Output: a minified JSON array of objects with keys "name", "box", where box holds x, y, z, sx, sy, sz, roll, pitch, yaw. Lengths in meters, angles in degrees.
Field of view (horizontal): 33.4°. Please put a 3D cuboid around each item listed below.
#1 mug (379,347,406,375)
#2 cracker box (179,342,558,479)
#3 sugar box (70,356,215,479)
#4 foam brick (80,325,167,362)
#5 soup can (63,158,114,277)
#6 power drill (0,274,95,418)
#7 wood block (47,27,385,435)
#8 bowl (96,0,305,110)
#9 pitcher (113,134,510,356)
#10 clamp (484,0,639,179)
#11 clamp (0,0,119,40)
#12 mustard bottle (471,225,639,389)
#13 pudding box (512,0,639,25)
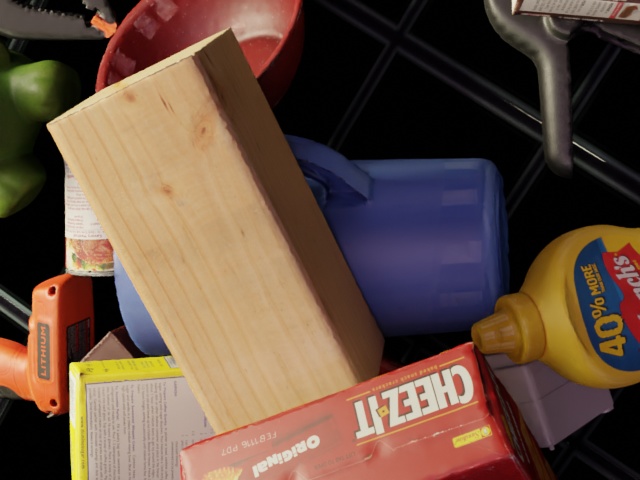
[{"name":"mug","box":[0.045,0.122,0.704,0.117,0.082,0.093,27,87,-31]},{"name":"cracker box","box":[0.044,0.150,0.587,0.164,0.213,0.072,-22,54,11]},{"name":"sugar box","box":[-0.080,0.126,0.731,0.176,0.048,0.093,-2,98,-20]},{"name":"foam brick","box":[-0.133,0.106,0.784,0.053,0.051,0.078,-45,84,17]},{"name":"soup can","box":[-0.150,-0.029,0.762,0.069,0.068,0.102,0,97,16]},{"name":"power drill","box":[-0.266,0.057,0.815,0.188,0.057,0.184,3,102,19]},{"name":"wood block","box":[-0.049,0.002,0.587,0.090,0.090,0.206,-22,105,16]},{"name":"bowl","box":[-0.068,-0.119,0.707,0.162,0.055,0.162,-19,49,23]},{"name":"pitcher","box":[-0.005,0.001,0.687,0.243,0.149,0.145,-3,94,14]},{"name":"clamp","box":[0.151,-0.127,0.670,0.120,0.039,0.171,-42,81,-2]},{"name":"clamp","box":[-0.227,-0.212,0.734,0.210,0.036,0.165,26,102,-13]},{"name":"mustard bottle","box":[0.180,0.036,0.632,0.191,0.058,0.096,-13,85,-13]},{"name":"pudding box","box":[0.162,-0.188,0.637,0.090,0.039,0.113,5,81,2]}]
